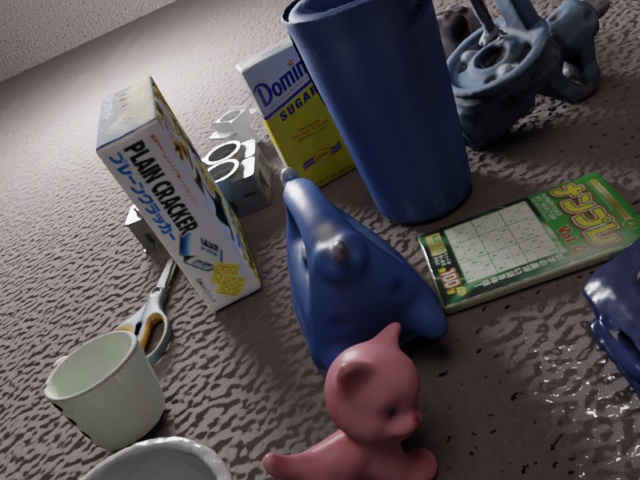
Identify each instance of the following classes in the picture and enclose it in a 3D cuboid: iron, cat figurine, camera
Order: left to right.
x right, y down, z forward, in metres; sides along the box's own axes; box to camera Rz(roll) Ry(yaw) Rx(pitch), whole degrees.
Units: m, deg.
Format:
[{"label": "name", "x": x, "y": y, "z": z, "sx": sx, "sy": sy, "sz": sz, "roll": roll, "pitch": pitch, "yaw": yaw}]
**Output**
[{"label": "iron", "x": 0.005, "y": 0.002, "z": 0.513, "sx": 0.118, "sy": 0.142, "sz": 0.257, "roll": -29, "pitch": 34, "yaw": -3}, {"label": "cat figurine", "x": 0.021, "y": 0.119, "z": 0.370, "sx": 0.128, "sy": 0.118, "sz": 0.067, "roll": -35, "pitch": 35, "yaw": -11}, {"label": "camera", "x": 0.154, "y": -0.276, "z": 0.815, "sx": 0.136, "sy": 0.101, "sz": 0.143, "roll": 6, "pitch": 46, "yaw": 39}]

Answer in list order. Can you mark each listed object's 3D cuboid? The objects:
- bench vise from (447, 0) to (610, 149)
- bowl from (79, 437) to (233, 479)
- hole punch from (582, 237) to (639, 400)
[{"label": "bench vise", "x": 0.206, "y": -0.234, "z": 0.620, "sx": 0.208, "sy": 0.220, "sz": 0.121, "roll": -41, "pitch": 37, "yaw": -19}, {"label": "bowl", "x": -0.111, "y": 0.218, "z": 0.365, "sx": 0.167, "sy": 0.075, "sz": 0.167, "roll": -18, "pitch": 35, "yaw": 13}, {"label": "hole punch", "x": 0.227, "y": 0.044, "z": 0.355, "sx": 0.101, "sy": 0.091, "sz": 0.108, "roll": -24, "pitch": 34, "yaw": 5}]
